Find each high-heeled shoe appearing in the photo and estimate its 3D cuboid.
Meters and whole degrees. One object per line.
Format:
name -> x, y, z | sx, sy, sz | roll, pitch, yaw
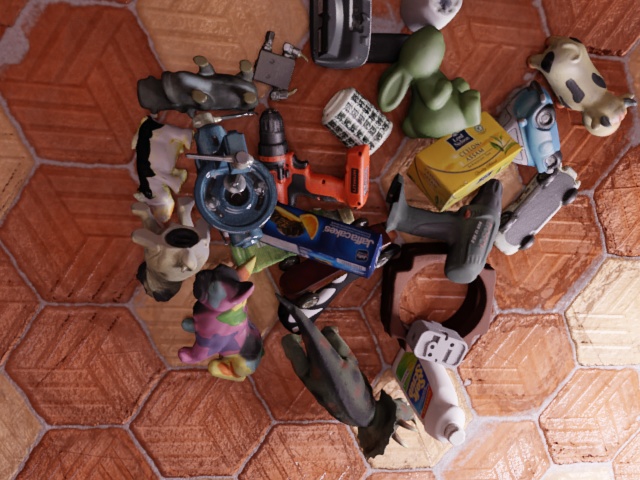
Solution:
high-heeled shoe -> 0.039, 0.093, 1.000 | 0.249, 0.086, 0.145 | -13, 117, -5

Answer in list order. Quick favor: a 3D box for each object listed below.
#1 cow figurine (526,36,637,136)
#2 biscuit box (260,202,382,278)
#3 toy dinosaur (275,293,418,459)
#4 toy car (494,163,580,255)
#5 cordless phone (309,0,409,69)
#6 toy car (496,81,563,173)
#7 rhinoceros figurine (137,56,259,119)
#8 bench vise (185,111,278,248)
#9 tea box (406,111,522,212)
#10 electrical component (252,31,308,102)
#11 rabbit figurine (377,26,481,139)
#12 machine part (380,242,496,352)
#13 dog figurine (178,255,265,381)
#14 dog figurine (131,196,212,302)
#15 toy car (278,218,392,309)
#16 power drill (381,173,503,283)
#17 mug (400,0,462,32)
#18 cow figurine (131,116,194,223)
cow figurine -> 0.460, -0.263, 0.932 | 0.085, 0.127, 0.194 | -40, 106, 7
biscuit box -> -0.002, -0.003, 0.870 | 0.203, 0.059, 0.063 | 18, 73, 12
toy dinosaur -> 0.042, 0.263, 0.963 | 0.131, 0.192, 0.404 | -43, 131, -4
toy car -> 0.408, -0.060, 1.023 | 0.073, 0.056, 0.201 | 40, 96, -11
cordless phone -> 0.077, -0.356, 0.880 | 0.184, 0.089, 0.146 | -5, 106, -19
toy car -> 0.367, -0.194, 0.960 | 0.103, 0.109, 0.161 | -12, 122, 18
rhinoceros figurine -> -0.190, -0.236, 0.851 | 0.190, 0.112, 0.073 | -6, 88, -20
bench vise -> -0.130, -0.105, 0.780 | 0.129, 0.240, 0.223 | -7, 82, -14
tea box -> 0.246, -0.135, 0.921 | 0.170, 0.068, 0.098 | -35, 74, -19
electrical component -> -0.068, -0.281, 0.885 | 0.078, 0.045, 0.102 | 20, 102, -16
rabbit figurine -> 0.173, -0.265, 0.895 | 0.159, 0.121, 0.170 | -15, 121, 16
machine part -> 0.221, 0.107, 1.026 | 0.201, 0.087, 0.200 | -1, 106, -7
dog figurine -> -0.147, 0.131, 0.924 | 0.191, 0.108, 0.219 | 27, 123, -20
dog figurine -> -0.238, 0.048, 0.870 | 0.121, 0.172, 0.190 | -3, 126, -18
toy car -> 0.025, 0.038, 0.911 | 0.202, 0.053, 0.089 | -29, 67, -4
power drill -> 0.218, -0.046, 0.960 | 0.207, 0.086, 0.232 | 22, 60, -6
mug -> 0.177, -0.387, 0.860 | 0.081, 0.107, 0.109 | -41, 110, 3
cow figurine -> -0.271, -0.115, 0.889 | 0.098, 0.068, 0.167 | 15, 104, -14
